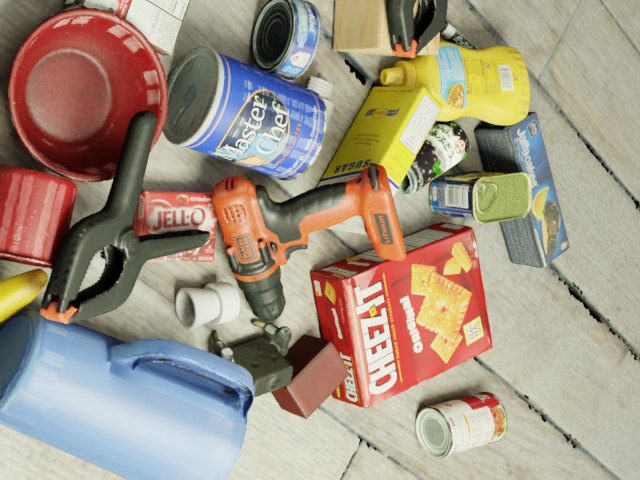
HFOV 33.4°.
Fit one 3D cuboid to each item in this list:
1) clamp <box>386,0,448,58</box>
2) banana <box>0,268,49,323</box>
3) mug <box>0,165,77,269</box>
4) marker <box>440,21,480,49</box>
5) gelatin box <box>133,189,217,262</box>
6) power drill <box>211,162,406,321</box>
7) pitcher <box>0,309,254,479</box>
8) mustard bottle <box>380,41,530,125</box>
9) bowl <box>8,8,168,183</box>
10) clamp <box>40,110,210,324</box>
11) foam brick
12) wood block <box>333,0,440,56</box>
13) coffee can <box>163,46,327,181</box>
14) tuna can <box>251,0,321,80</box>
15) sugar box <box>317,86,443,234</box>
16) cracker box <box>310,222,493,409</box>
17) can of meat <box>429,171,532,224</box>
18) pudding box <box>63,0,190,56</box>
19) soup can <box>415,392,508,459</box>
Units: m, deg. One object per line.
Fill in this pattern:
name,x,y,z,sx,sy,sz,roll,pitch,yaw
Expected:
clamp,0.107,-0.285,1.145,0.120,0.039,0.171,27,81,-34
banana,-0.338,0.074,0.953,0.197,0.070,0.037,-19,74,-33
mug,-0.266,-0.019,0.988,0.117,0.093,0.081,27,73,-68
marker,0.173,-0.248,1.327,0.121,0.020,0.020,30,78,-36
gelatin box,-0.150,-0.014,1.105,0.089,0.030,0.073,1,95,-38
power drill,-0.007,0.001,1.130,0.187,0.057,0.184,-12,128,5
pitcher,-0.192,0.152,1.029,0.242,0.145,0.149,30,79,-33
mustard bottle,0.160,-0.191,1.287,0.191,0.058,0.096,0,79,-26
bowl,-0.227,-0.137,1.014,0.161,0.055,0.162,-6,100,-37
clamp,-0.188,-0.009,0.991,0.209,0.036,0.164,-49,134,-40
foam brick,-0.016,0.154,1.216,0.078,0.053,0.051,-43,119,-24
wood block,0.079,-0.315,1.202,0.090,0.090,0.206,-2,98,-37
coffee can,-0.078,-0.128,1.099,0.140,0.103,0.103,17,86,-38
tuna can,-0.037,-0.215,1.129,0.033,0.086,0.086,8,91,-36
sugar box,0.060,-0.093,1.215,0.048,0.094,0.176,41,71,-33
cracker box,0.104,0.087,1.286,0.213,0.072,0.164,-20,107,-33
can of meat,0.199,-0.056,1.330,0.101,0.084,0.057,-9,102,-36
pudding box,-0.183,-0.242,1.045,0.113,0.039,0.090,24,79,-40
soup can,0.181,0.237,1.367,0.102,0.069,0.068,-8,101,-36
